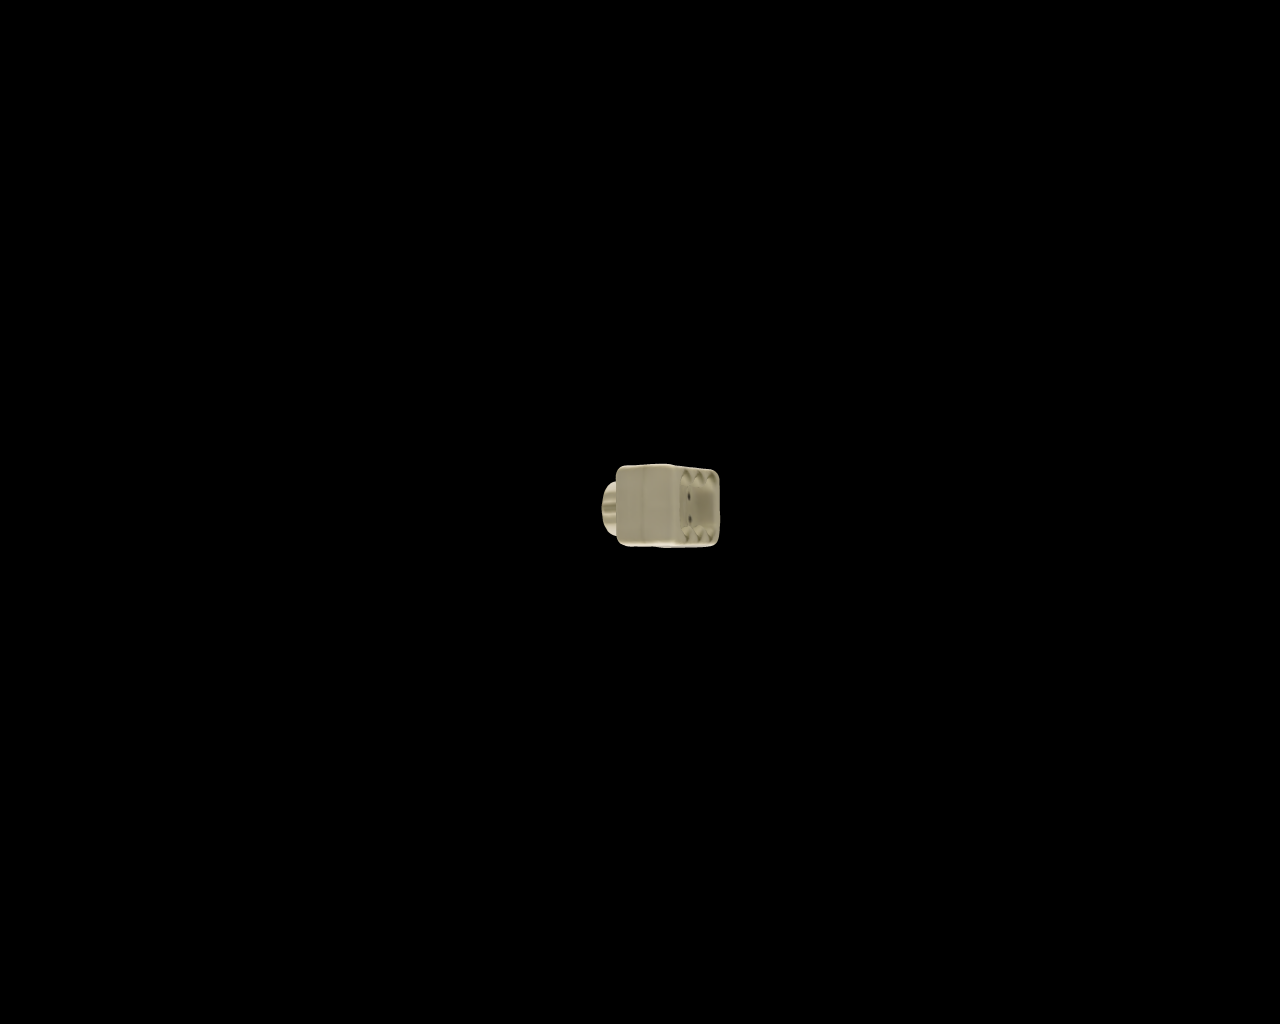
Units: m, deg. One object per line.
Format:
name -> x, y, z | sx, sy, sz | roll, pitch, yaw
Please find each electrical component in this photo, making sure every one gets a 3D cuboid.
electrical component -> 0.001, -0.003, 0.650 | 0.077, 0.047, 0.066 | -1, -2, 28
